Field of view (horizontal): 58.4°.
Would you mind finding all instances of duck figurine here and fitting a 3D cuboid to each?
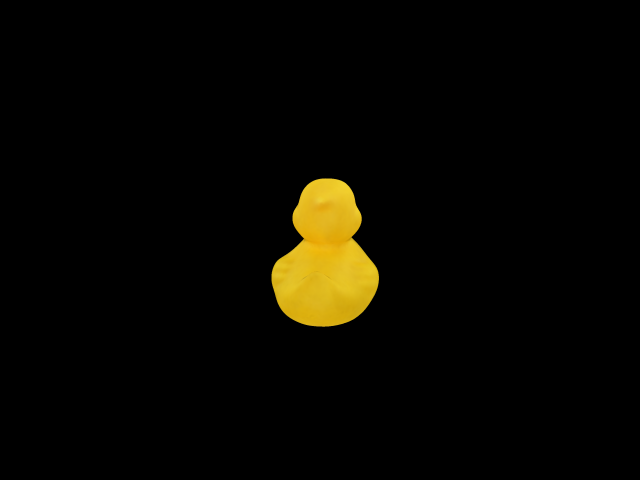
[{"bbox_3d":[0.004,0.001,0.400,0.077,0.086,0.104,4,29,7],"label":"duck figurine"}]
